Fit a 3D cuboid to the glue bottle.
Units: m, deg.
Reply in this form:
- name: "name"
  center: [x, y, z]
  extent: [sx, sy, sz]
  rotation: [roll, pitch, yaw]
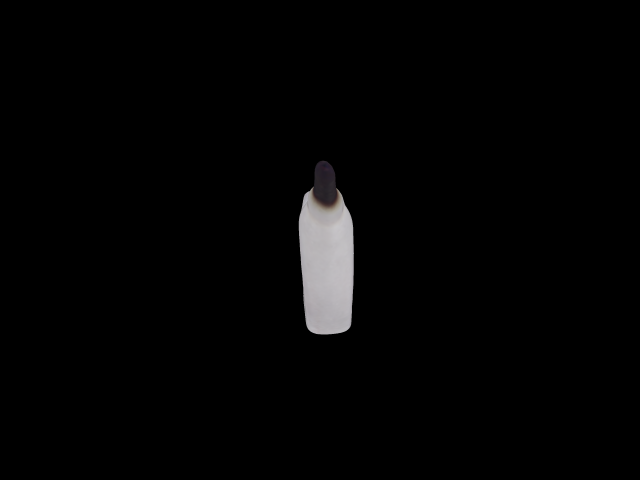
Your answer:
- name: "glue bottle"
  center: [0.004, 0.001, 0.400]
  extent: [0.037, 0.173, 0.078]
  rotation: [-5, 59, -3]
